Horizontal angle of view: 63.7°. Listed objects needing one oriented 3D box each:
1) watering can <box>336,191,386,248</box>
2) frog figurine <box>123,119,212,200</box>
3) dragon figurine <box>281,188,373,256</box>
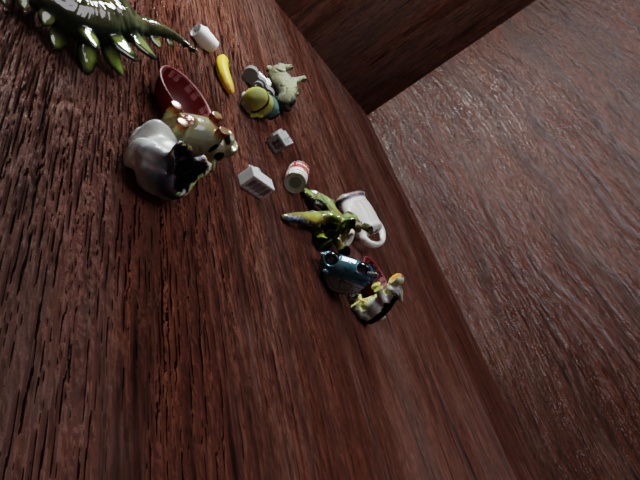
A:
[{"bbox_3d":[0.129,-0.069,1.809,0.349,0.103,0.226,-5,63,-59],"label":"watering can"},{"bbox_3d":[-0.287,-0.144,0.900,0.160,0.121,0.138,26,15,24],"label":"frog figurine"},{"bbox_3d":[0.005,-0.078,1.543,0.407,0.121,0.247,21,20,-41],"label":"dragon figurine"}]
